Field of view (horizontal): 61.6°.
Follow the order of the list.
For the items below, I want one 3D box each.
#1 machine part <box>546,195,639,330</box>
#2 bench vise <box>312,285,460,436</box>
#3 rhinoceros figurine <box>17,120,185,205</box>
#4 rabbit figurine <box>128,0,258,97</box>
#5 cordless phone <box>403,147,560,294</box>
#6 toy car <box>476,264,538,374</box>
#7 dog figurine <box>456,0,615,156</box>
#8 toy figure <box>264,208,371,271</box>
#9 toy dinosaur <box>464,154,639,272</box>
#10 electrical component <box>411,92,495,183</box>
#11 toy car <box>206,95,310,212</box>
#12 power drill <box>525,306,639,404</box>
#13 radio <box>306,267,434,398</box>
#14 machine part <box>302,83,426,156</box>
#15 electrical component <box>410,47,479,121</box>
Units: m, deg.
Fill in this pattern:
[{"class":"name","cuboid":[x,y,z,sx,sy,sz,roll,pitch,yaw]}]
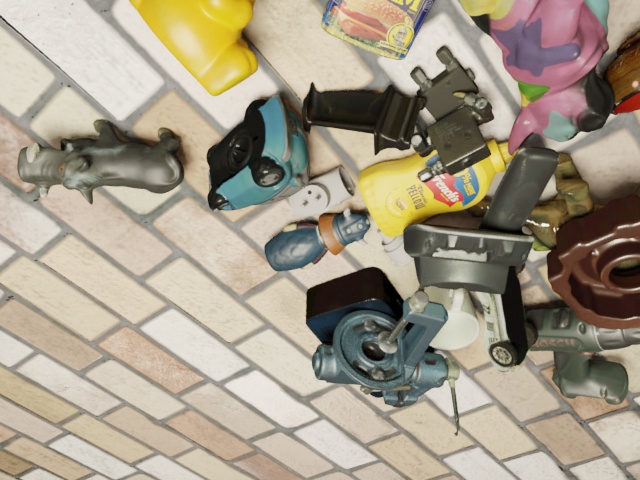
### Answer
[{"class":"machine part","cuboid":[0.358,0.028,0.621,0.179,0.056,0.179,8,135,8]},{"class":"bench vise","cuboid":[0.113,0.149,0.726,0.224,0.129,0.240,16,136,-5]},{"class":"rhinoceros figurine","cuboid":[-0.263,-0.089,0.658,0.190,0.112,0.073,2,132,-8]},{"class":"rabbit figurine","cuboid":[-0.089,-0.253,0.526,0.173,0.122,0.162,-34,111,12]},{"class":"cordless phone","cuboid":[0.183,-0.030,0.619,0.147,0.089,0.184,6,134,-5]},{"class":"toy car","cuboid":[0.257,0.092,0.755,0.056,0.073,0.201,3,114,49]},{"class":"dog figurine","cuboid":[0.210,-0.192,0.538,0.192,0.108,0.219,27,151,21]},{"class":"toy figure","cuboid":[-0.002,-0.003,0.744,0.154,0.058,0.064,-21,131,15]},{"class":"toy dinosaur","cuboid":[0.416,-0.008,0.684,0.472,0.105,0.198,7,136,8]},{"class":"electrical component","cuboid":[0.147,-0.118,0.603,0.102,0.078,0.045,-22,148,22]},{"class":"toy car","cuboid":[-0.065,-0.088,0.652,0.103,0.109,0.162,17,141,-40]},{"class":"power drill","cuboid":[0.407,0.170,0.806,0.232,0.086,0.207,-3,145,37]},{"class":"radio","cuboid":[0.087,0.151,0.856,0.131,0.073,0.229,-24,125,21]},{"class":"machine part","cuboid":[0.044,-0.141,0.611,0.139,0.084,0.039,14,160,19]},{"class":"electrical component","cuboid":[0.148,-0.171,0.615,0.063,0.021,0.094,-33,120,27]}]
